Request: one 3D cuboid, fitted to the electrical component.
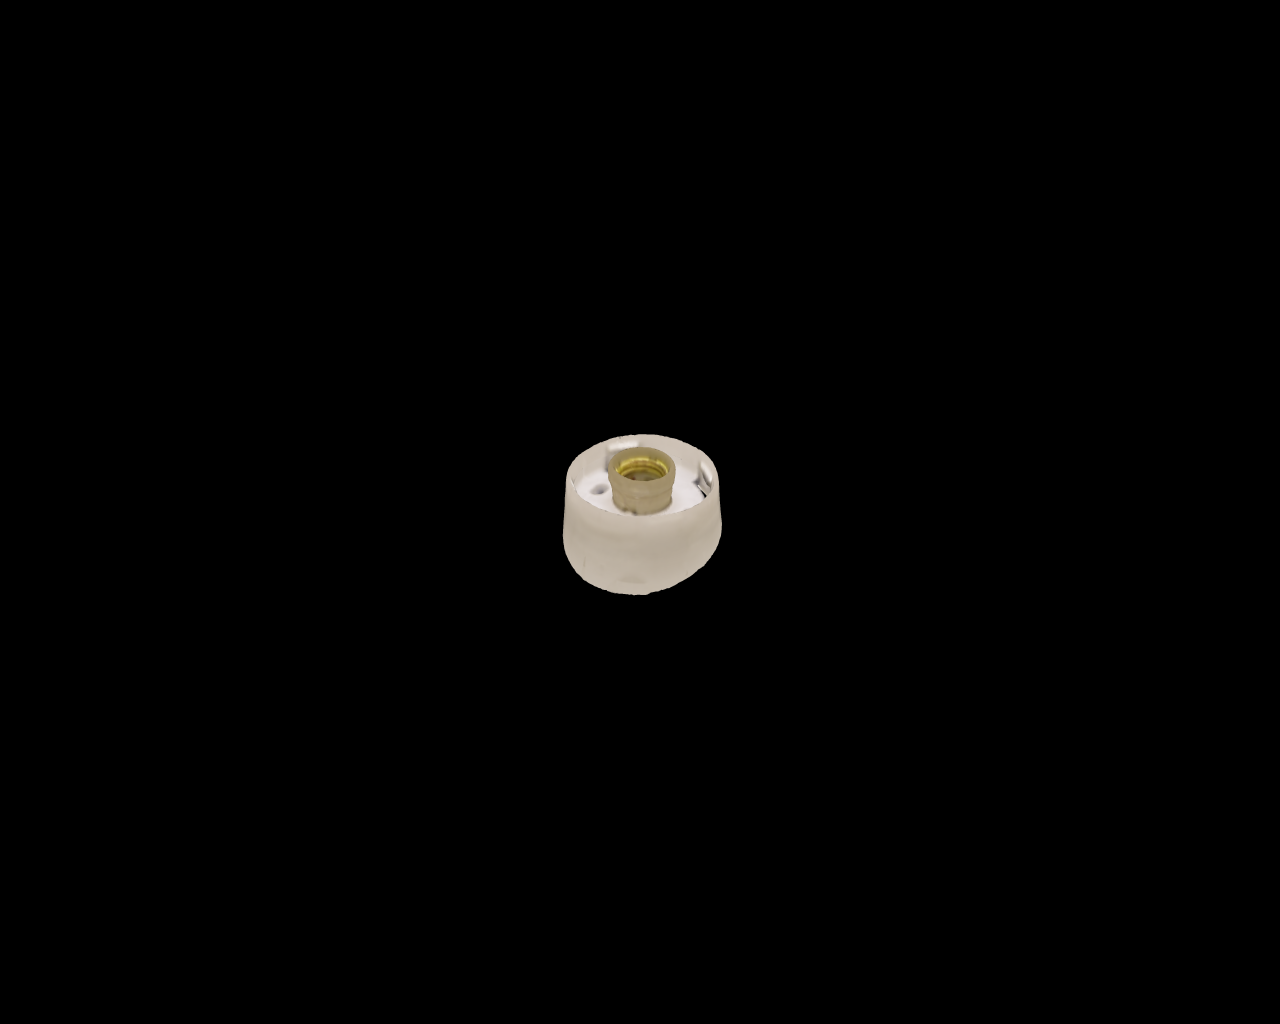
[{"bbox_3d":[0.001,-0.003,0.650,0.099,0.064,0.099,0,36,0],"label":"electrical component"}]
